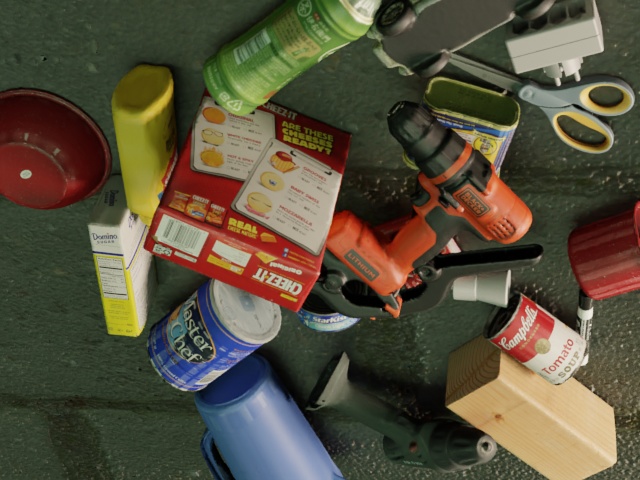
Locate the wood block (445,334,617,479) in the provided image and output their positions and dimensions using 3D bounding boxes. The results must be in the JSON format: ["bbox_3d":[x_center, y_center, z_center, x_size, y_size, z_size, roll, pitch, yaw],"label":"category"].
[{"bbox_3d":[0.261,0.207,1.313,0.206,0.090,0.091,37,129,-20],"label":"wood block"}]

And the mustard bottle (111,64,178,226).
[{"bbox_3d":[-0.180,-0.083,1.139,0.058,0.096,0.192,6,132,5],"label":"mustard bottle"}]

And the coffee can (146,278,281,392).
[{"bbox_3d":[-0.130,0.109,1.295,0.102,0.102,0.141,37,128,-20],"label":"coffee can"}]

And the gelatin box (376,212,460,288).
[{"bbox_3d":[0.112,0.010,1.207,0.073,0.030,0.089,-20,125,26],"label":"gelatin box"}]

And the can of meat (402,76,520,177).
[{"bbox_3d":[0.142,-0.108,1.069,0.102,0.057,0.084,16,138,2],"label":"can of meat"}]

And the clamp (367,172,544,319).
[{"bbox_3d":[0.129,0.027,1.171,0.164,0.036,0.210,31,128,-9],"label":"clamp"}]

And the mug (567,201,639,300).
[{"bbox_3d":[0.323,0.017,1.142,0.082,0.093,0.117,-21,161,33],"label":"mug"}]

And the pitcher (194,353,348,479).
[{"bbox_3d":[-0.080,0.270,1.416,0.149,0.145,0.242,-33,122,-12],"label":"pitcher"}]

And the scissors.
[{"bbox_3d":[0.223,-0.155,1.047,0.201,0.016,0.096,33,129,-18],"label":"scissors"}]

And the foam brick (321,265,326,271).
[{"bbox_3d":[-0.008,0.001,1.209,0.078,0.051,0.053,9,132,4],"label":"foam brick"}]

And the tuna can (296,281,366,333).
[{"bbox_3d":[0.011,0.067,1.241,0.086,0.086,0.034,1,133,11],"label":"tuna can"}]

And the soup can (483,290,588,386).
[{"bbox_3d":[0.250,0.114,1.238,0.102,0.068,0.069,35,129,-8],"label":"soup can"}]

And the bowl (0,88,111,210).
[{"bbox_3d":[-0.318,-0.087,1.191,0.162,0.055,0.162,6,132,6],"label":"bowl"}]

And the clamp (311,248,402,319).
[{"bbox_3d":[0.015,0.029,1.166,0.171,0.039,0.120,18,127,-1],"label":"clamp"}]

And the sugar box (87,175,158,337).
[{"bbox_3d":[-0.228,0.020,1.242,0.048,0.093,0.176,4,131,8],"label":"sugar box"}]

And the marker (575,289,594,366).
[{"bbox_3d":[0.310,0.101,1.256,0.020,0.020,0.121,2,132,10],"label":"marker"}]

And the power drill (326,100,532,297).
[{"bbox_3d":[0.089,-0.035,1.072,0.184,0.057,0.188,43,129,-16],"label":"power drill"}]

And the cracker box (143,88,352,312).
[{"bbox_3d":[-0.067,-0.049,1.067,0.164,0.213,0.072,22,133,-8],"label":"cracker box"}]
